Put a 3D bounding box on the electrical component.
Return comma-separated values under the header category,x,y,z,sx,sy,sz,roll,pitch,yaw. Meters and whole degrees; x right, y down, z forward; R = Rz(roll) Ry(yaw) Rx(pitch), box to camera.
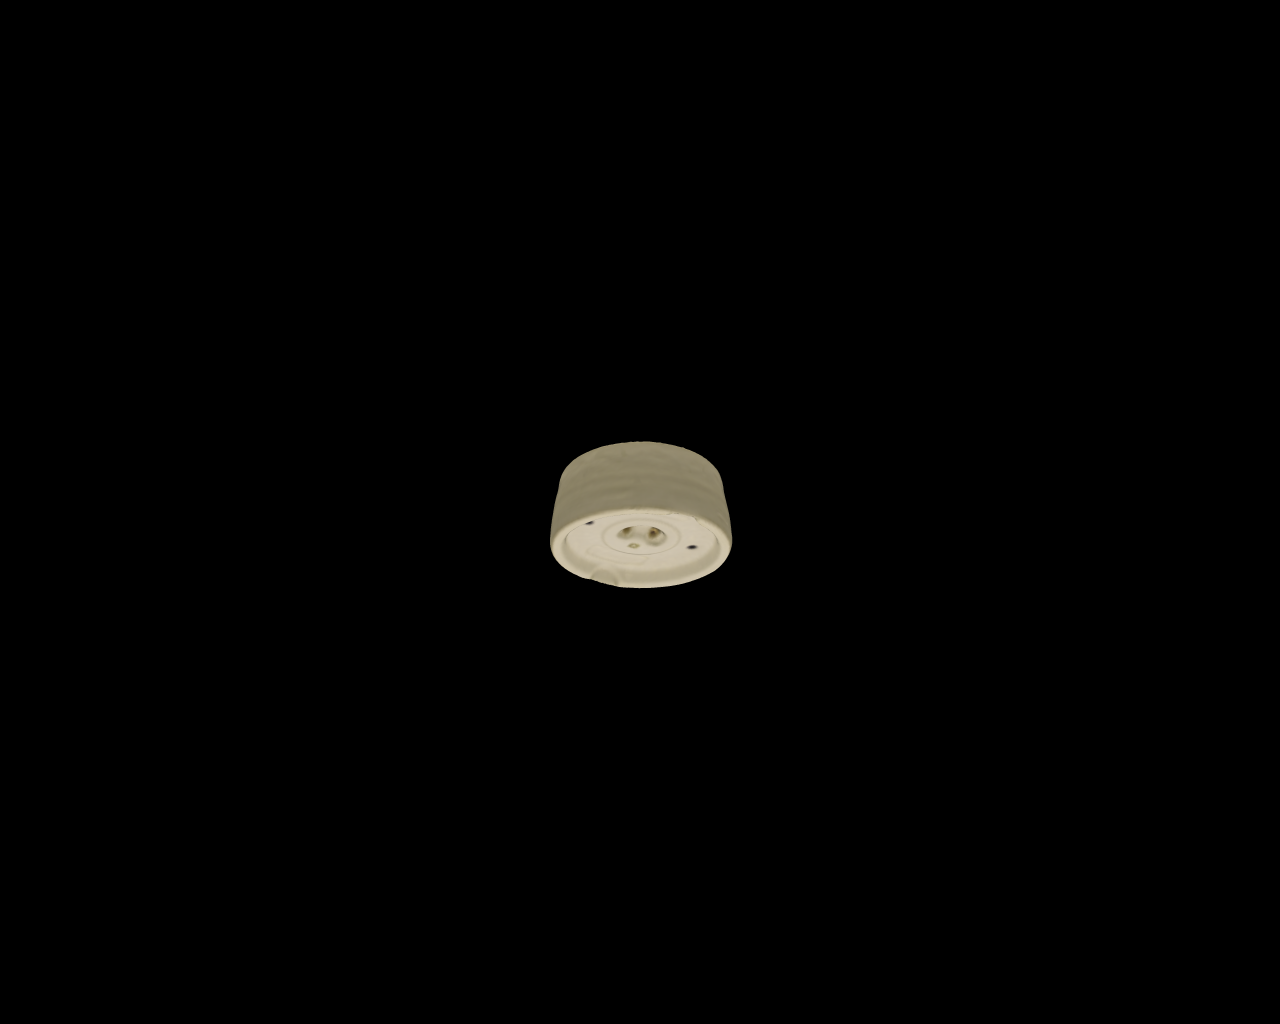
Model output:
category,x,y,z,sx,sy,sz,roll,pitch,yaw
electrical component,0.001,-0.003,0.650,0.108,0.060,0.108,0,-28,0
